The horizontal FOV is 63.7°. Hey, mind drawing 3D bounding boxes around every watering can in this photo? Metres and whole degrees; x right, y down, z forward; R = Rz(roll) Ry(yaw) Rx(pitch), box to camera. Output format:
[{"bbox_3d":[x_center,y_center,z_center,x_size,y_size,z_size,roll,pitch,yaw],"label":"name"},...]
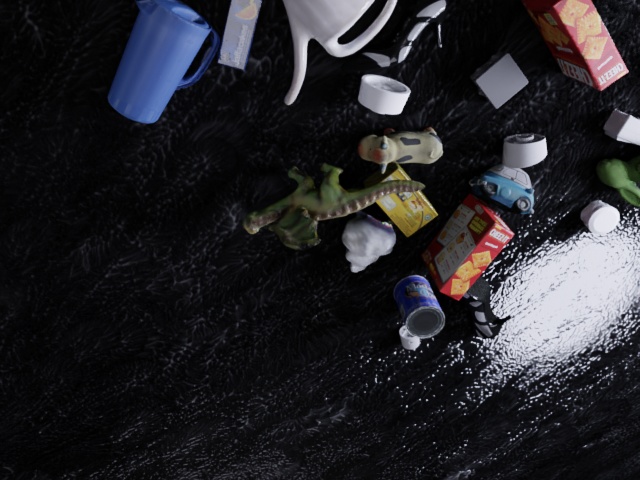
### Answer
[{"bbox_3d":[-0.006,-0.450,1.025,0.345,0.106,0.222,-41,113,15],"label":"watering can"}]

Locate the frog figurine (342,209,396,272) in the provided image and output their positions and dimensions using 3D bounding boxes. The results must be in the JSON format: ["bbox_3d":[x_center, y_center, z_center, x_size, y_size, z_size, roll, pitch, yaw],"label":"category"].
[{"bbox_3d":[0.111,0.014,1.273,0.137,0.124,0.158,14,105,-34],"label":"frog figurine"}]

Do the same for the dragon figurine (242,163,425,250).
[{"bbox_3d":[0.003,-0.056,1.122,0.410,0.248,0.119,1,133,29],"label":"dragon figurine"}]
